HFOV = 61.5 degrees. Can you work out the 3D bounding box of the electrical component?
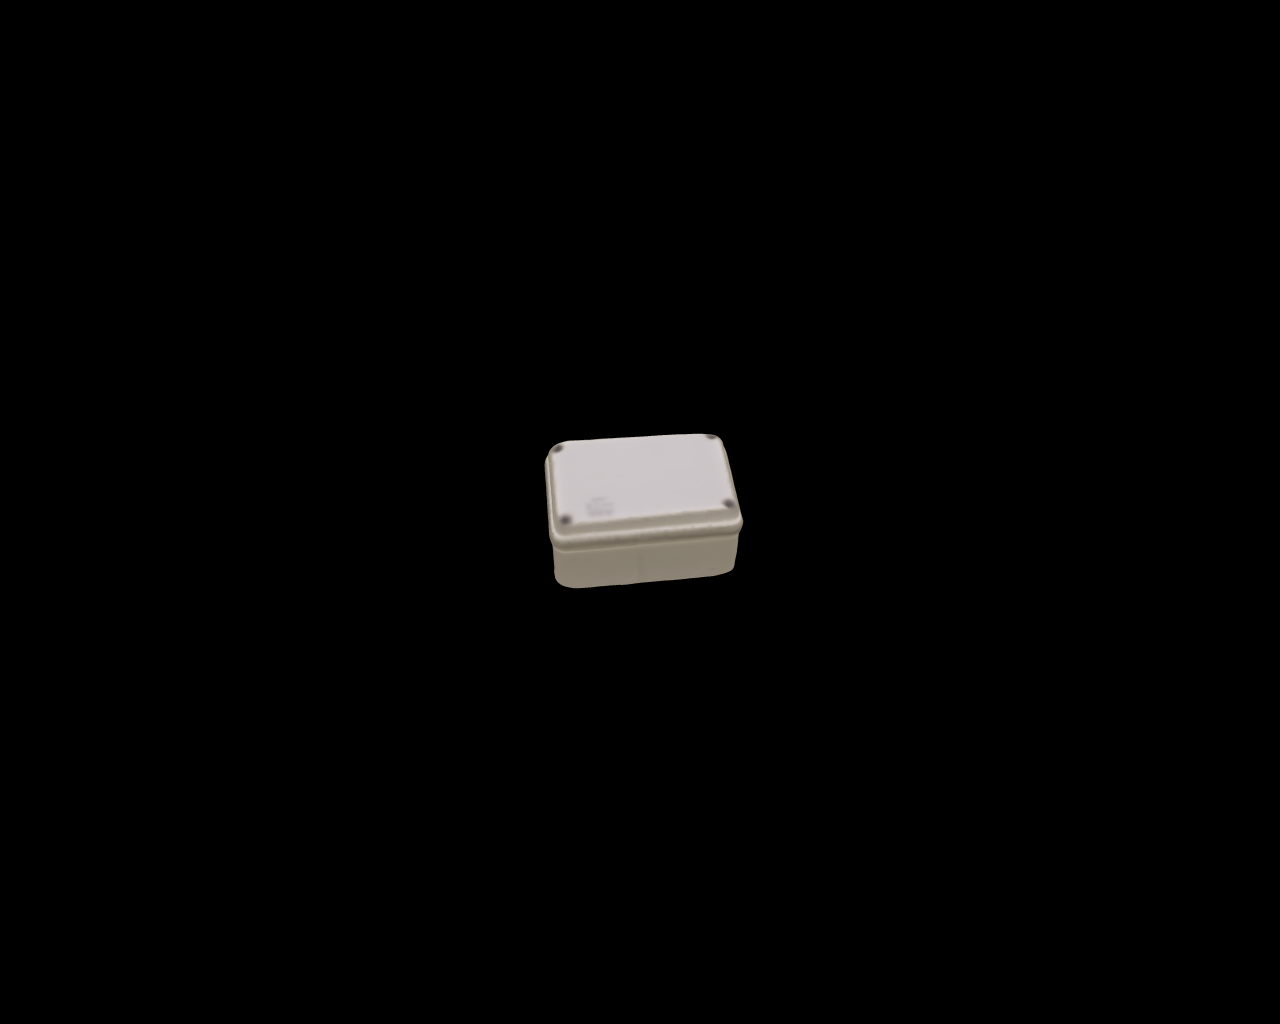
[{"bbox_3d":[0.001,-0.003,0.650,0.113,0.078,0.057,-4,-43,-4],"label":"electrical component"}]
